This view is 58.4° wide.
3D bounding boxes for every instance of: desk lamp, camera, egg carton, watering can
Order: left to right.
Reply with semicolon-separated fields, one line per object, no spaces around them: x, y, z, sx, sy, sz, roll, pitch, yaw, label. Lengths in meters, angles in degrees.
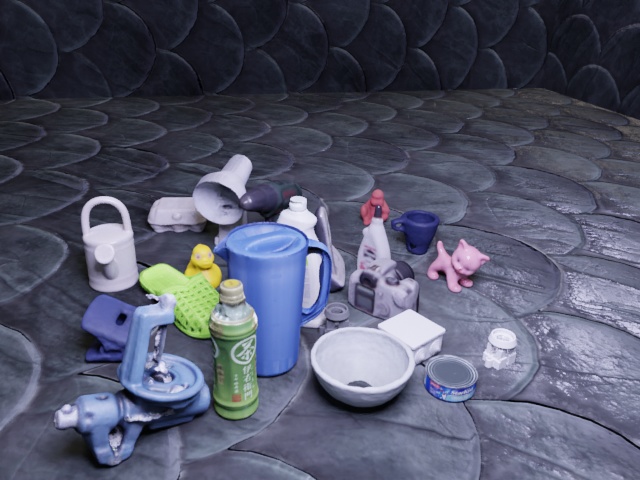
-0.434;0.005;1.183;0.101;0.194;0.172;-16;31;-33;watering can
-0.363;-0.064;1.477;0.150;0.069;0.107;-1;26;-7;egg carton
-0.209;-0.084;1.362;0.117;0.214;0.203;7;26;11;desk lamp
0.148;0.088;1.162;0.142;0.101;0.137;21;32;34;camera

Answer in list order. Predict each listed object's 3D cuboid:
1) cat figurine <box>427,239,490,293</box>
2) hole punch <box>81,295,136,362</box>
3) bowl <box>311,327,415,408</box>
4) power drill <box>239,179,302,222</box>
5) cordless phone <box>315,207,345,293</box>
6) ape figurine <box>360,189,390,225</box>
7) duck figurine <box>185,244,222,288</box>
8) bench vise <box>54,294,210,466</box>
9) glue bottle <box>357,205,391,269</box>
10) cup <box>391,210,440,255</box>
0.299;0.045;1.243;0.067;0.118;0.127;-17;31;-33;cat figurine
-0.353;0.152;1.003;0.101;0.091;0.108;1;26;-2;hole punch
0.067;0.215;0.922;0.167;0.075;0.167;2;26;-1;bowl
-0.108;-0.036;1.276;0.075;0.208;0.230;11;27;19;power drill
0.011;0.004;1.228;0.094;0.185;0.147;1;26;-1;cordless phone
0.151;-0.092;1.546;0.077;0.092;0.076;13;28;22;ape figurine
-0.253;0.049;1.229;0.078;0.086;0.104;-10;28;-23;duck figurine
-0.246;0.191;0.780;0.121;0.220;0.208;18;30;30;bench vise
0.121;0.004;1.252;0.077;0.173;0.037;21;32;34;glue bottle
0.226;-0.013;1.385;0.118;0.095;0.091;-3;26;-11;cup
